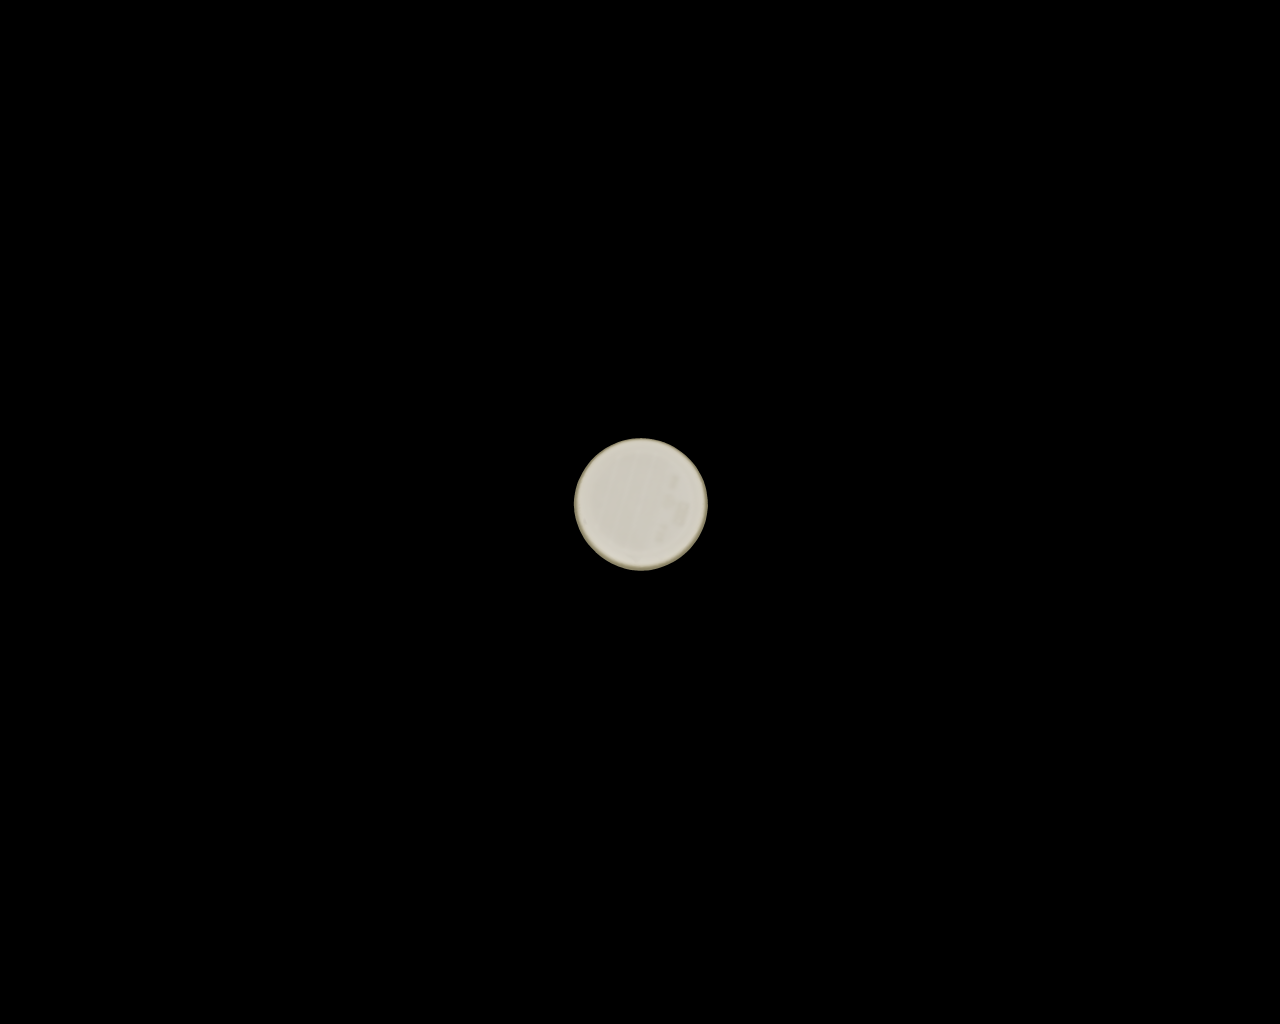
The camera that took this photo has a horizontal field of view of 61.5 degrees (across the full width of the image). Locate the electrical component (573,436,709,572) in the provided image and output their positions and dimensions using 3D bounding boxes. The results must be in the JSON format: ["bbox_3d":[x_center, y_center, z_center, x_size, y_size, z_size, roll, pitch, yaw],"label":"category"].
[{"bbox_3d":[0.001,-0.003,0.650,0.080,0.080,0.051,0,-8,0],"label":"electrical component"}]
